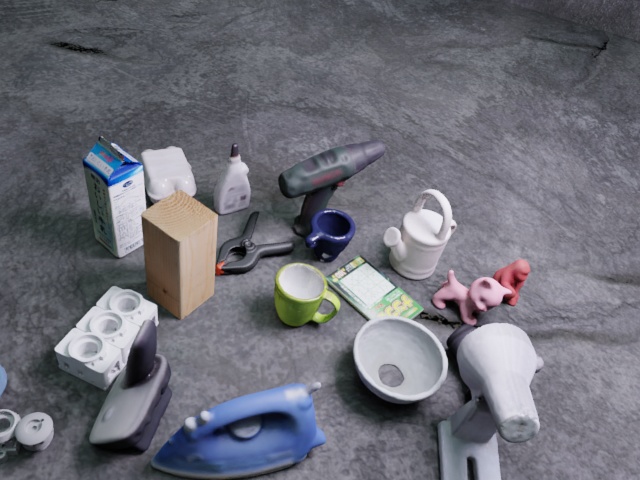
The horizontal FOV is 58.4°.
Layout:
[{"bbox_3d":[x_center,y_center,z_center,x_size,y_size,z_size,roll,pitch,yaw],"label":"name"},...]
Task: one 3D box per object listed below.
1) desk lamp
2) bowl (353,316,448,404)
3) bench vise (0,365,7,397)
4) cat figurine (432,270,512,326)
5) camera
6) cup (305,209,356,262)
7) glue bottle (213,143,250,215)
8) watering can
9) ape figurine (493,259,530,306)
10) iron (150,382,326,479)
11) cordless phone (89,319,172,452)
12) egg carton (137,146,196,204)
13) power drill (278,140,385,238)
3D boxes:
[{"bbox_3d":[0.266,0.265,0.886,0.118,0.213,0.203,10,45,-4],"label":"desk lamp"},{"bbox_3d":[0.132,0.219,0.996,0.167,0.075,0.167,7,46,-7],"label":"bowl"},{"bbox_3d":[-0.486,0.215,0.744,0.122,0.220,0.207,-1,47,-15],"label":"bench vise"},{"bbox_3d":[0.299,0.102,1.119,0.127,0.118,0.067,28,47,14],"label":"cat figurine"},{"bbox_3d":[0.307,0.208,1.031,0.143,0.101,0.136,-19,54,-29],"label":"camera"},{"bbox_3d":[0.011,0.004,1.158,0.091,0.095,0.118,40,51,23],"label":"cup"},{"bbox_3d":[-0.179,-0.130,1.185,0.078,0.173,0.037,-17,53,-27],"label":"glue bottle"},{"bbox_3d":[0.207,-0.013,1.154,0.100,0.194,0.173,35,49,20],"label":"watering can"},{"bbox_3d":[0.403,0.078,1.186,0.078,0.092,0.076,-19,54,-28],"label":"ape figurine"},{"bbox_3d":[-0.117,0.270,0.838,0.259,0.141,0.118,-8,49,-21],"label":"iron"},{"bbox_3d":[-0.274,0.209,0.827,0.094,0.185,0.147,12,45,-2],"label":"cordless phone"},{"bbox_3d":[-0.328,-0.138,1.229,0.107,0.069,0.150,-12,51,-24],"label":"egg carton"},{"bbox_3d":[0.018,-0.104,1.184,0.230,0.208,0.075,-17,53,-27],"label":"power drill"}]
